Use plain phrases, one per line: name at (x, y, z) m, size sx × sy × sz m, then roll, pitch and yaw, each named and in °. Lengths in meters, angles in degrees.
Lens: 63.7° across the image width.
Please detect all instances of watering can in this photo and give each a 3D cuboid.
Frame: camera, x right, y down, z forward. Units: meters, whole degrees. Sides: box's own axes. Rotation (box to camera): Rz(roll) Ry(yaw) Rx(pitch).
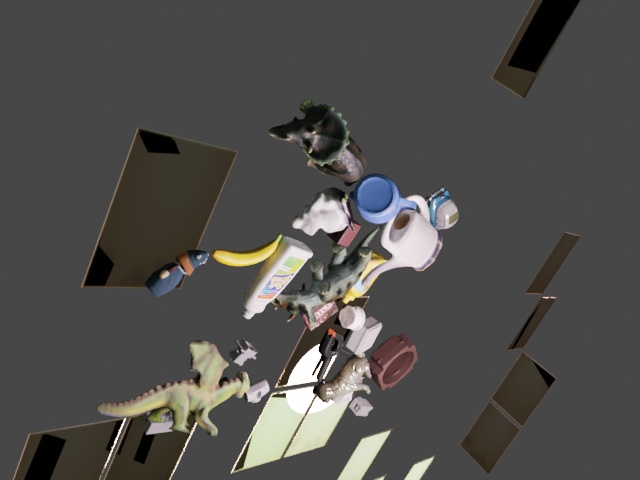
watering can at (0.265, 0.026, 1.631) m, size 0.222 × 0.104 × 0.351 m, roll 35°, pitch 76°, yaw -30°

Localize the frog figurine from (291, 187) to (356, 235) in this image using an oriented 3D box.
frog figurine at (0.004, -0.070, 1.385) m, size 0.159 × 0.125 × 0.135 m, roll -12°, pitch 149°, yaw 12°

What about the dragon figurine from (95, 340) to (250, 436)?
dragon figurine at (-0.359, 0.387, 1.388) m, size 0.406 × 0.122 × 0.245 m, roll 27°, pitch 74°, yaw -35°
